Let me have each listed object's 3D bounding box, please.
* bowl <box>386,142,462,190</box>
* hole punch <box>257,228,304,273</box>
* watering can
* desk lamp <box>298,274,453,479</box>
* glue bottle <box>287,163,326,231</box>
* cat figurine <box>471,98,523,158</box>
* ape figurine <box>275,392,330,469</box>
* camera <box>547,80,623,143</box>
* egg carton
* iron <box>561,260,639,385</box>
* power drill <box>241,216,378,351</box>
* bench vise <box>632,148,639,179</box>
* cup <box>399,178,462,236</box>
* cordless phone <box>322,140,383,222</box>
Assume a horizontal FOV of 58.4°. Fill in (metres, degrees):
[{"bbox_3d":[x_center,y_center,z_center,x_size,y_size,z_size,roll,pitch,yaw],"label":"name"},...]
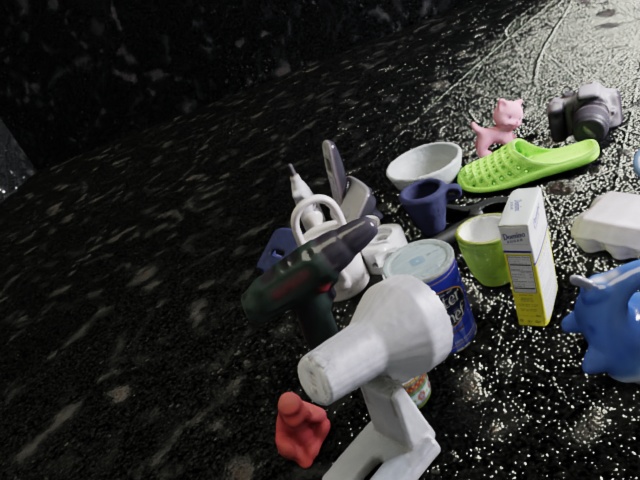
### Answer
[{"bbox_3d":[0.234,-0.143,1.247,0.167,0.075,0.167,-18,28,11],"label":"bowl"},{"bbox_3d":[-0.070,0.038,1.149,0.108,0.091,0.101,10,43,47],"label":"hole punch"},{"bbox_3d":[0.007,0.005,1.034,0.101,0.194,0.172,-36,30,-21],"label":"watering can"},{"bbox_3d":[0.069,0.174,0.666,0.204,0.214,0.117,-41,32,-29],"label":"desk lamp"},{"bbox_3d":[-0.035,-0.091,1.260,0.037,0.173,0.078,-15,29,16],"label":"glue bottle"},{"bbox_3d":[0.399,-0.259,1.275,0.127,0.118,0.067,-19,28,10],"label":"cat figurine"},{"bbox_3d":[-0.030,0.241,0.757,0.078,0.092,0.076,-27,28,-5],"label":"ape figurine"},{"bbox_3d":[0.540,-0.257,1.180,0.142,0.101,0.137,-5,33,32],"label":"camera"},{"bbox_3d":[0.461,-0.018,0.854,0.107,0.069,0.149,-37,30,-24],"label":"egg carton"},{"bbox_3d":[0.417,0.066,0.662,0.258,0.142,0.118,-18,28,12],"label":"iron"},{"bbox_3d":[0.009,0.091,0.864,0.229,0.209,0.075,-25,28,-1],"label":"power drill"},{"bbox_3d":[0.558,-0.165,0.872,0.208,0.220,0.121,-38,31,-25],"label":"bench vise"},{"bbox_3d":[0.219,-0.060,1.090,0.117,0.095,0.092,-11,30,24],"label":"cup"},{"bbox_3d":[0.052,-0.118,1.224,0.094,0.185,0.147,-30,28,-10],"label":"cordless phone"}]
